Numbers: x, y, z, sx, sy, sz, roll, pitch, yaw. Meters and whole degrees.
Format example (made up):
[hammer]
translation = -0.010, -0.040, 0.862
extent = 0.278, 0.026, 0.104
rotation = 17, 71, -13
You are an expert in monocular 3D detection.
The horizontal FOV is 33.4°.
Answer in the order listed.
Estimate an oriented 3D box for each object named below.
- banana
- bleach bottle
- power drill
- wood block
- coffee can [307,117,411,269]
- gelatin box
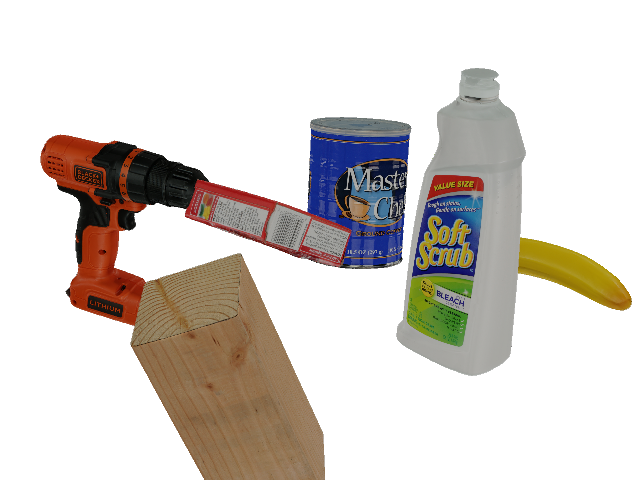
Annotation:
[banana]
translation = 0.223, 0.030, 1.083
extent = 0.198, 0.037, 0.069
rotation = 11, 47, 27
[bleach bottle]
translation = 0.117, -0.018, 0.880
extent = 0.067, 0.251, 0.103
rotation = -22, 33, -38
[power drill]
translation = -0.193, -0.008, 1.076
extent = 0.185, 0.188, 0.057
rotation = 15, 30, 22
[wood block]
translation = -0.071, 0.128, 0.889
extent = 0.090, 0.206, 0.091
rotation = -17, 30, 10
[coffee can]
translation = 0.038, -0.051, 1.097
extent = 0.103, 0.140, 0.103
rotation = 3, 13, -1
[gelatin box]
translation = -0.033, -0.011, 0.712
extent = 0.073, 0.030, 0.089
rotation = 18, -1, 37
